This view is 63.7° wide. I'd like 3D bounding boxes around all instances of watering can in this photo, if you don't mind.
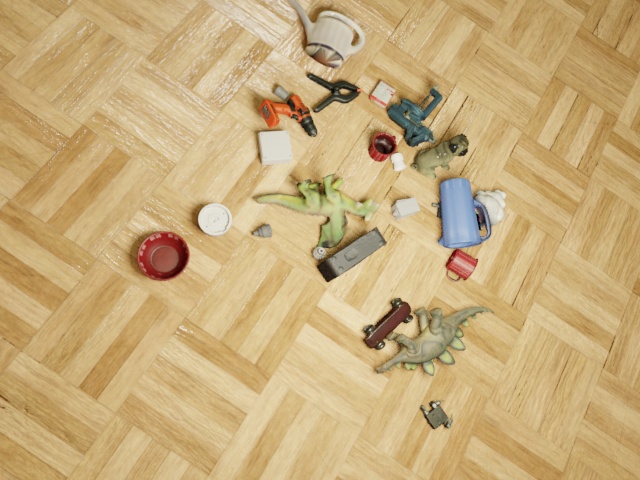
[{"bbox_3d":[0.003,-0.794,1.978,0.347,0.102,0.228,21,72,-5],"label":"watering can"}]

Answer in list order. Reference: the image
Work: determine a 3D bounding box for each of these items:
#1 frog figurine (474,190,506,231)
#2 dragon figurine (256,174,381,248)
[{"bbox_3d":[0.634,-0.129,1.905,0.160,0.120,0.139,-32,64,-6],"label":"frog figurine"},{"bbox_3d":[0.005,-0.090,1.780,0.411,0.121,0.244,-16,86,-7],"label":"dragon figurine"}]
